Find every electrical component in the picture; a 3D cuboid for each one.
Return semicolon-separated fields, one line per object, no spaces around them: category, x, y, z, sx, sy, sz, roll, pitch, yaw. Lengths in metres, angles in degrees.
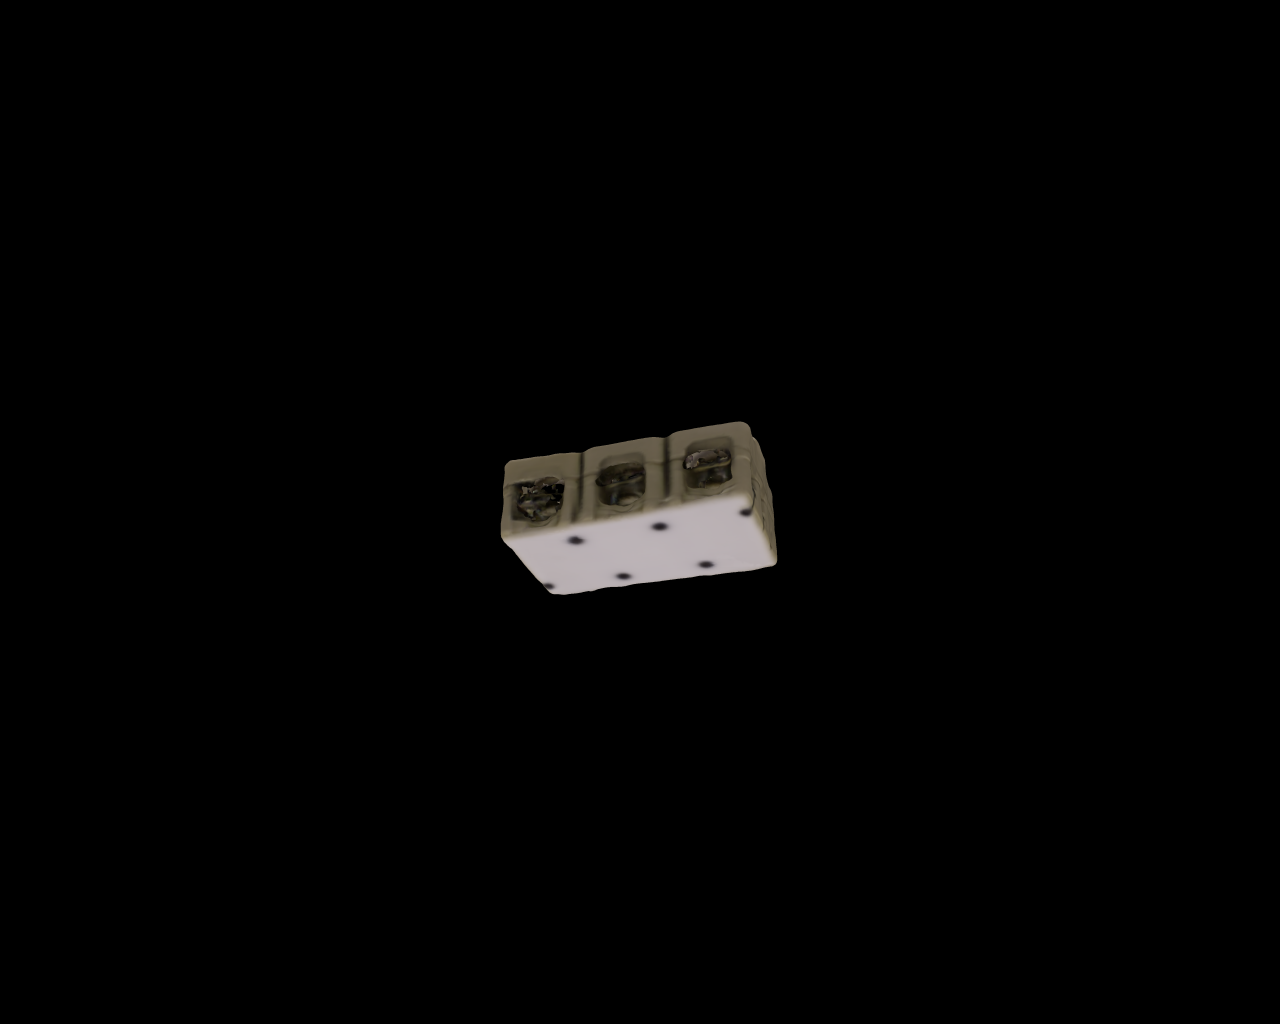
electrical component;0.001;-0.003;0.650;0.150;0.062;0.089;-8;-32;14
